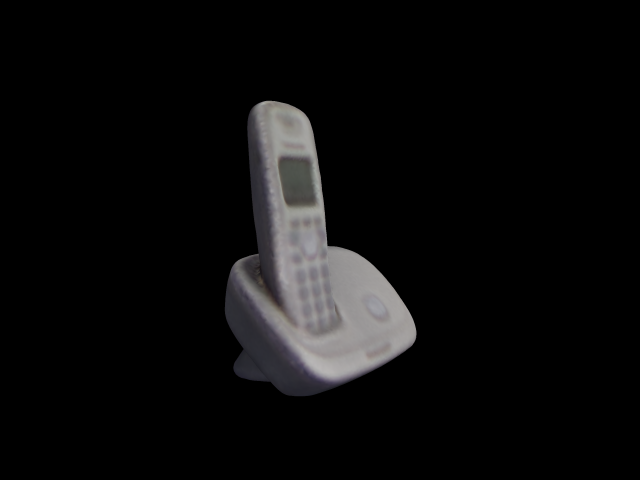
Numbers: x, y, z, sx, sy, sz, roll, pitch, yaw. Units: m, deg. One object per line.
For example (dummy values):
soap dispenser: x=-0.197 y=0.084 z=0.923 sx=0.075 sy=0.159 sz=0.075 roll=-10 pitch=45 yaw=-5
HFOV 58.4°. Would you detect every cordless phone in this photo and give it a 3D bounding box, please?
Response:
cordless phone: x=0.004 y=0.001 z=0.400 sx=0.093 sy=0.185 sz=0.148 roll=3 pitch=6 yaw=34
